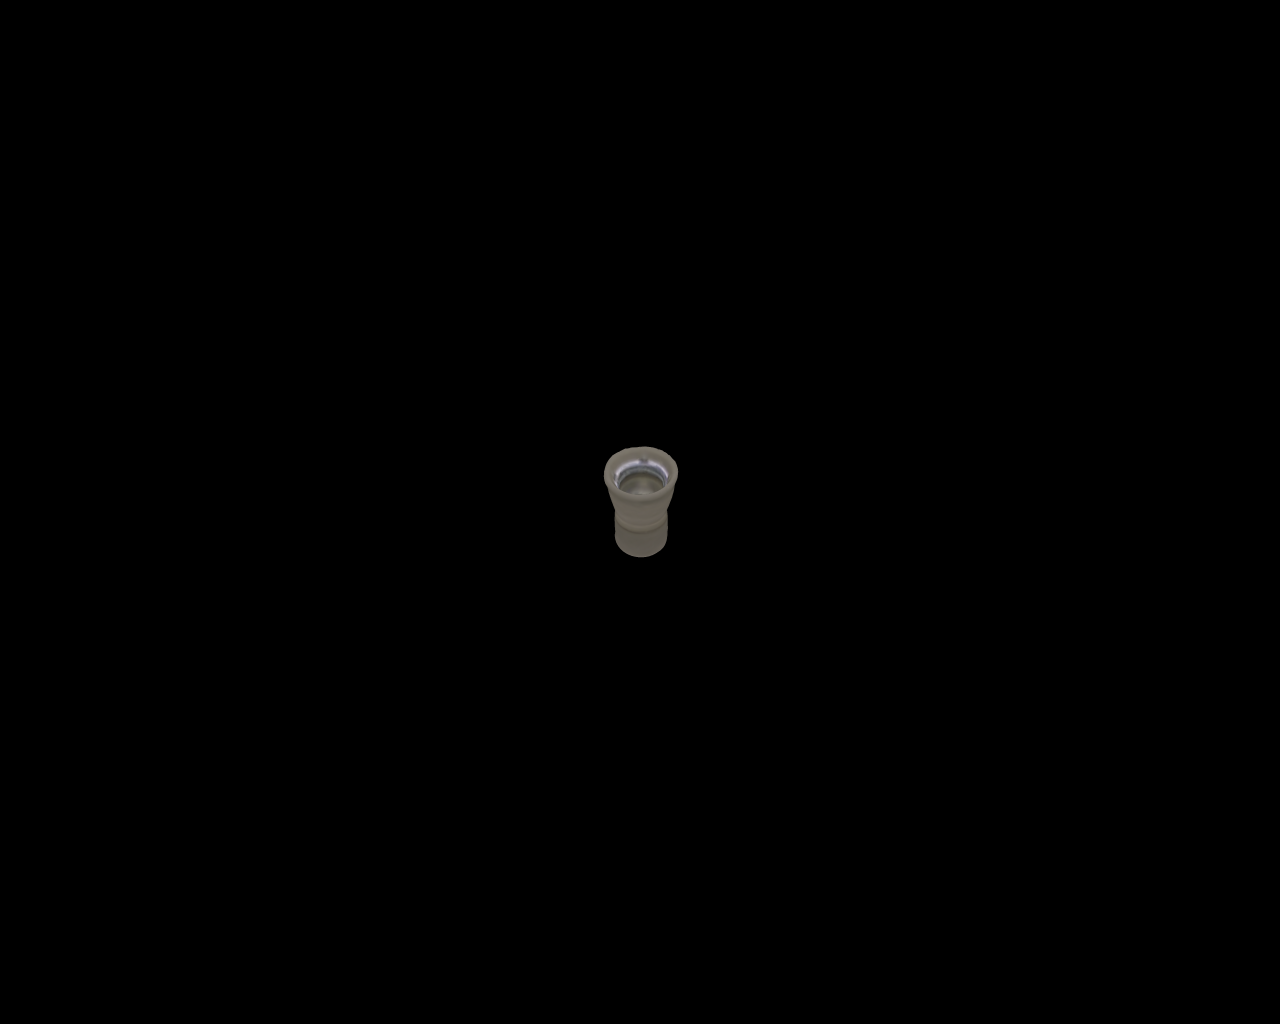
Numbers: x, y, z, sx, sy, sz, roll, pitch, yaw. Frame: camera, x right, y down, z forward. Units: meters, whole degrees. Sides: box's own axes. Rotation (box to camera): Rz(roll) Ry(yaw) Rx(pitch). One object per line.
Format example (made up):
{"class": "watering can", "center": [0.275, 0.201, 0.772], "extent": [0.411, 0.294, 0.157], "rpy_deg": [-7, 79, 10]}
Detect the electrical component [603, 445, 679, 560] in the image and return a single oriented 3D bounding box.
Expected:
{"class": "electrical component", "center": [0.001, -0.003, 0.650], "extent": [0.044, 0.044, 0.065], "rpy_deg": [0, -43, 0]}
